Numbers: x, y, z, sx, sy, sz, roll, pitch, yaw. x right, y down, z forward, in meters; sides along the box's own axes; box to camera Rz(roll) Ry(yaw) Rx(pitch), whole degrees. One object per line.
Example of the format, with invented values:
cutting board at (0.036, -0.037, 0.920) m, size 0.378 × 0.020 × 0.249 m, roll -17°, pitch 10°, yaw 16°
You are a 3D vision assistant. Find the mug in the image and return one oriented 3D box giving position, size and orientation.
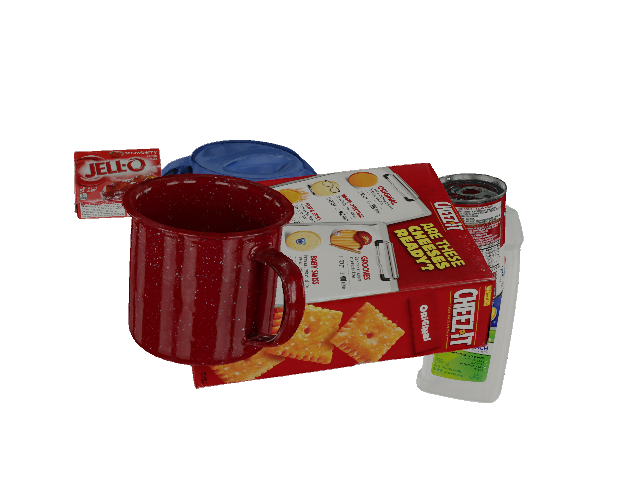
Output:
mug at (-0.055, 0.020, 0.585) m, size 0.117 × 0.081 × 0.093 m, roll 21°, pitch 27°, yaw 33°

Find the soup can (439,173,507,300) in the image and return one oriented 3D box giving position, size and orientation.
soup can at (0.133, -0.001, 0.959) m, size 0.068 × 0.102 × 0.068 m, roll -3°, pitch 23°, yaw 1°

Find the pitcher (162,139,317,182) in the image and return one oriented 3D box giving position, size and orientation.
pitcher at (-0.103, 0.008, 1.277) m, size 0.149 × 0.243 × 0.144 m, roll 21°, pitch 27°, yaw 31°

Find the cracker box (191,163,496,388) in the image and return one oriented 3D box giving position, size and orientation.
cracker box at (0.001, 0.021, 0.794) m, size 0.213 × 0.072 × 0.164 m, roll -7°, pitch 36°, yaw -9°

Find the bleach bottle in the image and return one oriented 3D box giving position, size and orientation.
bleach bottle at (0.174, 0.056, 1.226) m, size 0.103 × 0.251 × 0.068 m, roll 9°, pitch 15°, yaw 16°

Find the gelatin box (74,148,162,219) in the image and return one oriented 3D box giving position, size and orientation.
gelatin box at (-0.208, -0.059, 1.097) m, size 0.089 × 0.073 × 0.030 m, roll -2°, pitch -40°, yaw -11°
